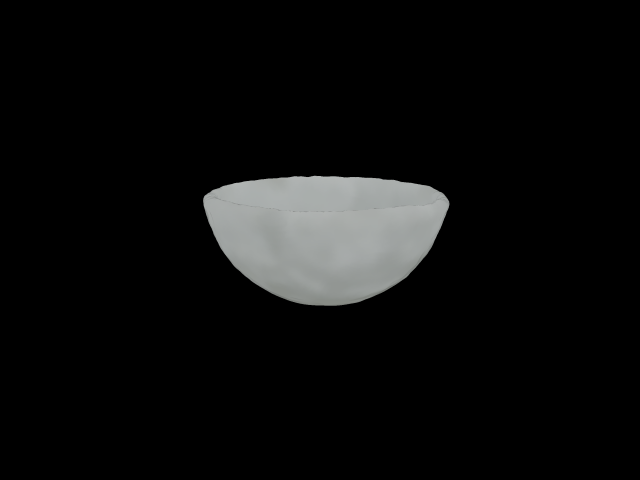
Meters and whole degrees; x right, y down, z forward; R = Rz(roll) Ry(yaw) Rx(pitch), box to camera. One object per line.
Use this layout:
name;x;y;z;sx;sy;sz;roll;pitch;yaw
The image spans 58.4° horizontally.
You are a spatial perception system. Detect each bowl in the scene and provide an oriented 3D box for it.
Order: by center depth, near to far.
bowl;0.004;0.001;0.400;0.167;0.075;0.167;0;14;0
